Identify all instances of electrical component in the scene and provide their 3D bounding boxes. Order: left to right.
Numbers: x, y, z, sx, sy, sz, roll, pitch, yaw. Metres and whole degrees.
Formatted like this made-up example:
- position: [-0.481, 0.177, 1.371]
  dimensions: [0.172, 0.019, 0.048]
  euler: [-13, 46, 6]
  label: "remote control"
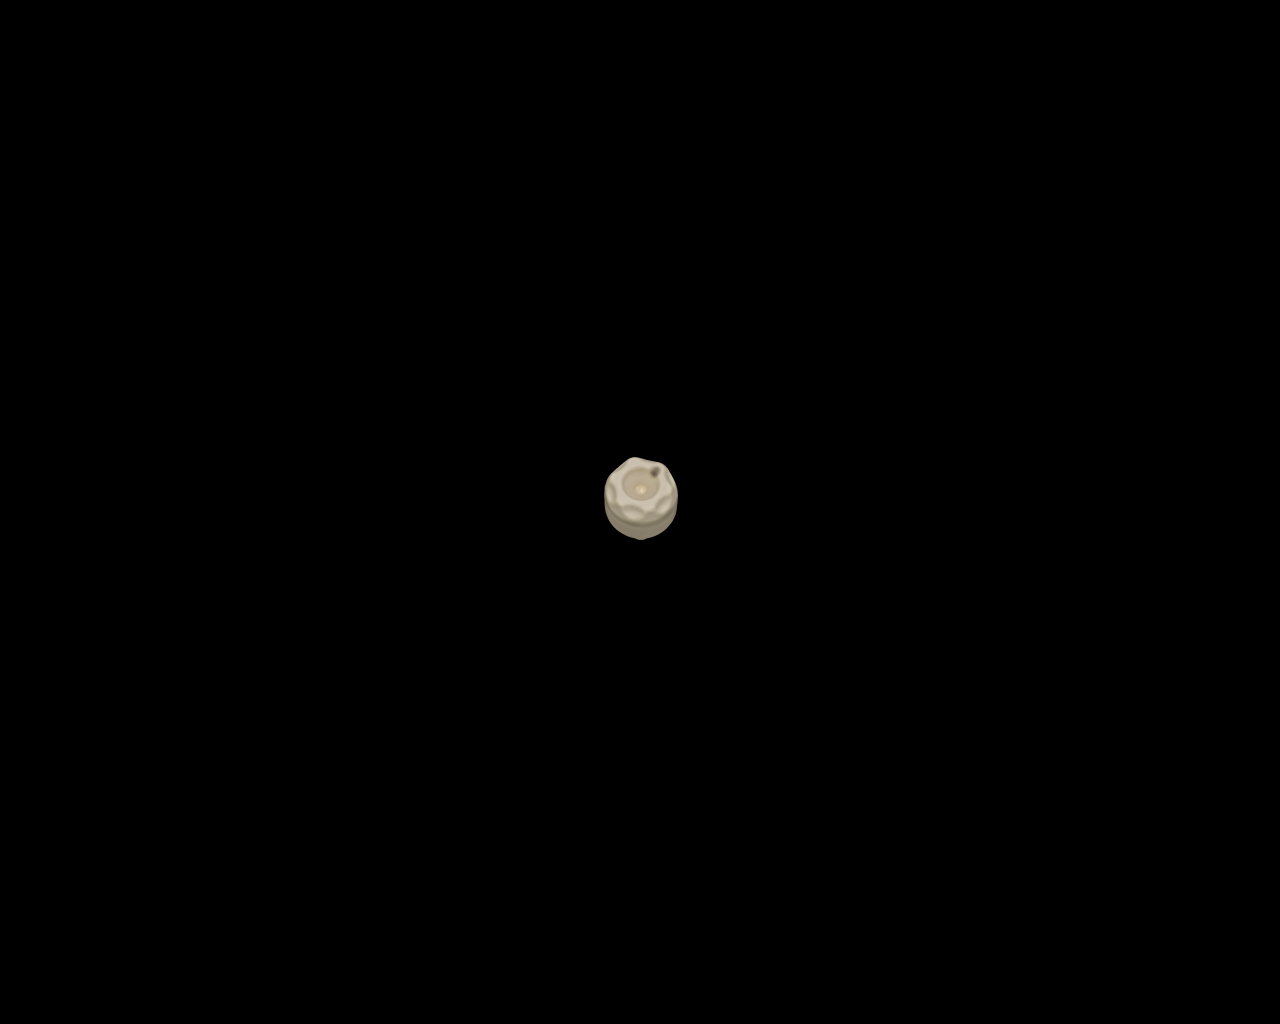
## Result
- position: [0.001, -0.003, 0.650]
  dimensions: [0.043, 0.043, 0.062]
  euler: [0, -28, 0]
  label: "electrical component"
